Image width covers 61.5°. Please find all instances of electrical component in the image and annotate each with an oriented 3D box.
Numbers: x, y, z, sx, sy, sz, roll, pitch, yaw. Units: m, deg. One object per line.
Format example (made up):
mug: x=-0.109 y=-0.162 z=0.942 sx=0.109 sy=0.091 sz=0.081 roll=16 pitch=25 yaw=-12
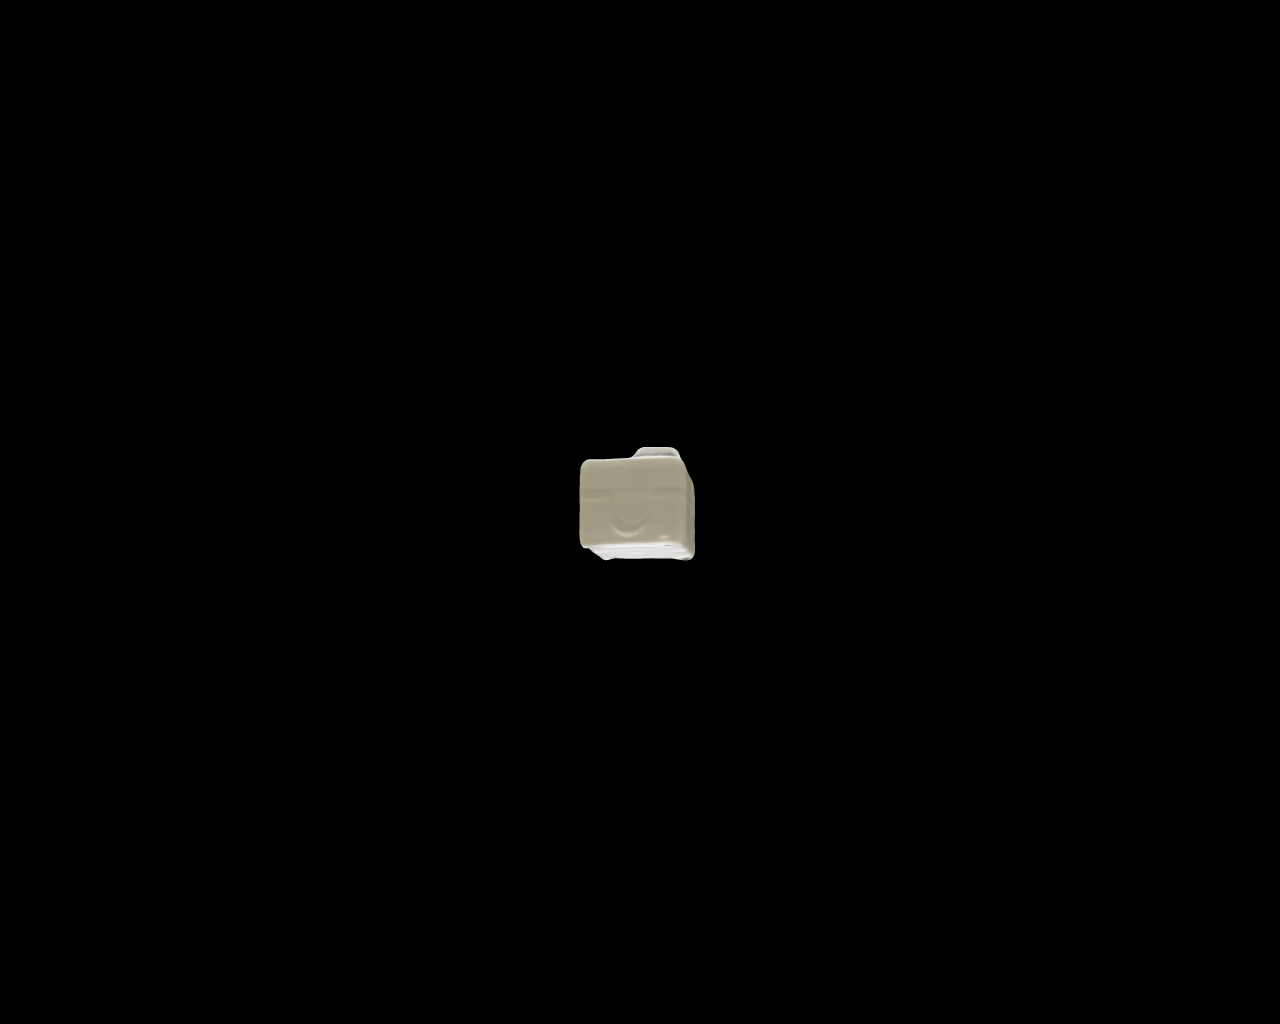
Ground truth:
electrical component: x=0.001 y=-0.003 z=0.650 sx=0.062 sy=0.061 sz=0.096 roll=-1 pitch=-9 yaw=7
